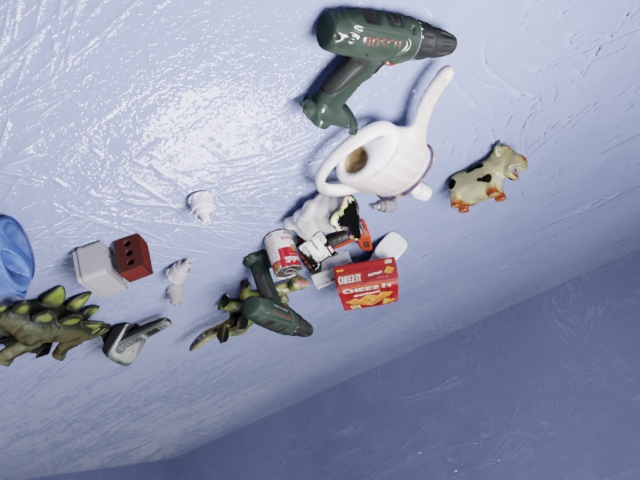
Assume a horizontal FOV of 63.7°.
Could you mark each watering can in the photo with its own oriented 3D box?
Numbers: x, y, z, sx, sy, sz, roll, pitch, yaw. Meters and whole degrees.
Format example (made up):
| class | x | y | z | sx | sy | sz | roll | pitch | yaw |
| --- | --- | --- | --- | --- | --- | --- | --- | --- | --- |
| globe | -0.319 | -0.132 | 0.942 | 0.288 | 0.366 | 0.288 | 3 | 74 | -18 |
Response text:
| class | x | y | z | sx | sy | sz | roll | pitch | yaw |
| --- | --- | --- | --- | --- | --- | --- | --- | --- | --- |
| watering can | 0.148 | -0.176 | 0.980 | 0.343 | 0.106 | 0.223 | -35 | 152 | 29 |

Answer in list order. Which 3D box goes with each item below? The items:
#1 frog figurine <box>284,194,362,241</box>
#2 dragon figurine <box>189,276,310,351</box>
| class | x | y | z | sx | sy | sz | roll | pitch | yaw |
| --- | --- | --- | --- | --- | --- | --- | --- | --- | --- |
| frog figurine | 0.003 | -0.058 | 1.147 | 0.159 | 0.122 | 0.137 | 6 | -178 | 37 |
| dragon figurine | -0.188 | 0.211 | 1.504 | 0.404 | 0.124 | 0.243 | -37 | 158 | 32 |
